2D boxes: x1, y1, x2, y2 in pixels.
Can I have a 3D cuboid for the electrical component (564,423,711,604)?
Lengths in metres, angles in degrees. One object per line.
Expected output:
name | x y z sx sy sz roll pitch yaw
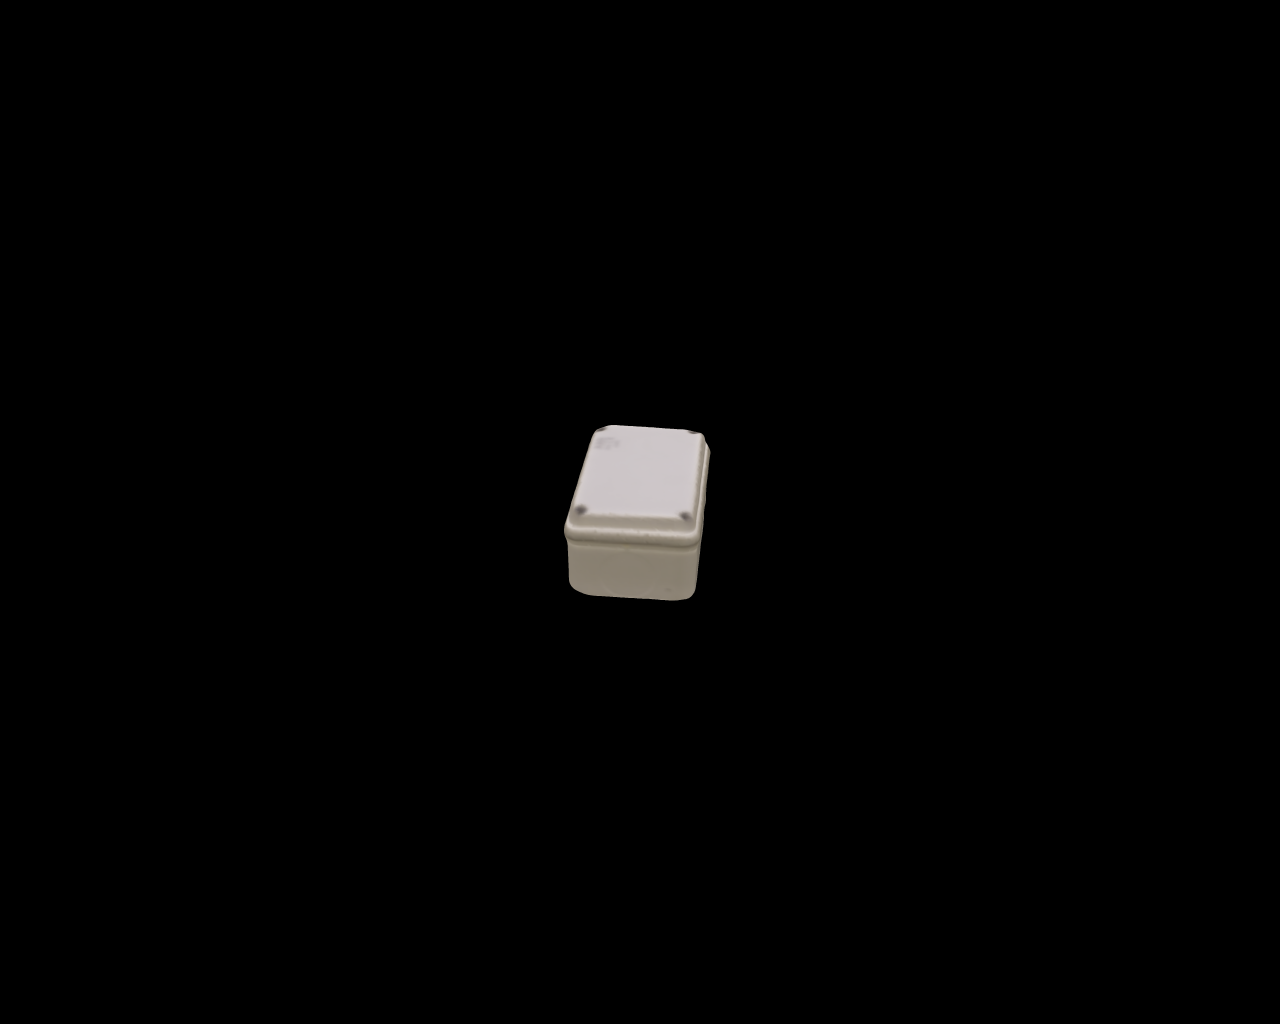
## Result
electrical component | 0.001 -0.003 0.650 0.078 0.057 0.113 3 34 5
